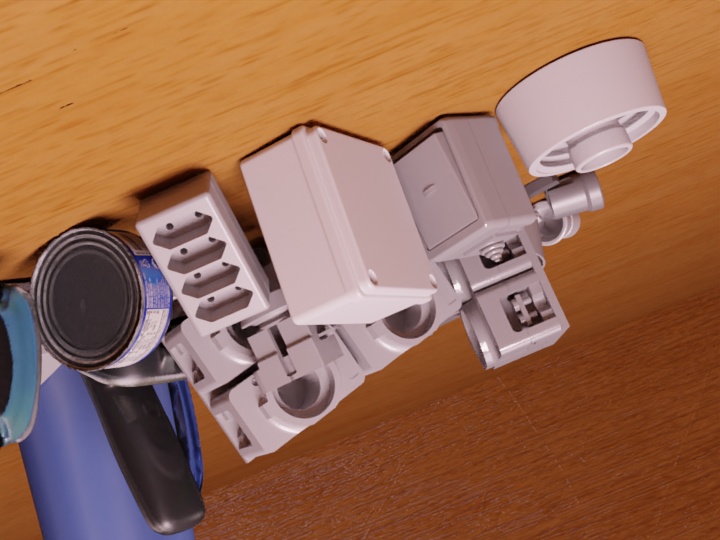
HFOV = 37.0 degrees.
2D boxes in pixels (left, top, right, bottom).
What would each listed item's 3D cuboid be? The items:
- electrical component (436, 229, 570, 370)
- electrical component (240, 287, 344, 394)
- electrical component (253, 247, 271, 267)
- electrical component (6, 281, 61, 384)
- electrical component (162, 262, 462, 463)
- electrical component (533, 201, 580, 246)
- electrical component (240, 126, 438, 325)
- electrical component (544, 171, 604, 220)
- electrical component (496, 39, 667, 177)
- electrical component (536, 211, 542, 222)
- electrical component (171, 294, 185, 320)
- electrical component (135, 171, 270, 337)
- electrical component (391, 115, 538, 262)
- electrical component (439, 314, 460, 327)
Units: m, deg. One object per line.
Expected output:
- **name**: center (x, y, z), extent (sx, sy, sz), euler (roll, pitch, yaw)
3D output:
- **electrical component**: center (0.094, -0.006, 0.820), extent (0.062, 0.150, 0.089), euler (-23, 168, -2)
- **electrical component**: center (-0.046, 0.041, 0.681), extent (0.066, 0.055, 0.048), euler (-27, 177, 20)
- **electrical component**: center (-0.045, -0.001, 0.837), extent (0.077, 0.043, 0.079), euler (21, 108, -38)
- **electrical component**: center (-0.239, 0.052, 0.711), extent (0.096, 0.061, 0.062), euler (-31, 164, 37)
- **electrical component**: center (-0.029, 0.035, 0.758), extent (0.186, 0.105, 0.060), euler (-35, -178, -27)
- **electrical component**: center (0.195, -0.048, 1.072), extent (0.044, 0.044, 0.065), euler (-28, 171, 27)
- **electrical component**: center (-0.011, -0.024, 0.663), extent (0.056, 0.108, 0.109), euler (-25, 168, 23)
- **electrical component**: center (0.196, -0.069, 0.985), extent (0.046, 0.040, 0.040), euler (-18, 168, 5)
- **electrical component**: center (0.153, -0.101, 0.725), extent (0.108, 0.060, 0.108), euler (-20, 168, -5)
- **electrical component**: center (0.147, -0.038, 1.043), extent (0.061, 0.035, 0.035), euler (-29, 166, 20)
- **electrical component**: center (-0.134, 0.005, 0.721), extent (0.055, 0.047, 0.055), euler (-21, 168, -5)
- **electrical component**: center (-0.094, -0.017, 0.655), extent (0.047, 0.083, 0.075), euler (-23, -154, 6)
- **electrical component**: center (0.068, -0.048, 0.722), extent (0.061, 0.096, 0.062), euler (-10, 163, -42)
- **electrical component**: center (0.059, 0.032, 1.128), extent (0.061, 0.061, 0.096), euler (-27, 166, 24)
